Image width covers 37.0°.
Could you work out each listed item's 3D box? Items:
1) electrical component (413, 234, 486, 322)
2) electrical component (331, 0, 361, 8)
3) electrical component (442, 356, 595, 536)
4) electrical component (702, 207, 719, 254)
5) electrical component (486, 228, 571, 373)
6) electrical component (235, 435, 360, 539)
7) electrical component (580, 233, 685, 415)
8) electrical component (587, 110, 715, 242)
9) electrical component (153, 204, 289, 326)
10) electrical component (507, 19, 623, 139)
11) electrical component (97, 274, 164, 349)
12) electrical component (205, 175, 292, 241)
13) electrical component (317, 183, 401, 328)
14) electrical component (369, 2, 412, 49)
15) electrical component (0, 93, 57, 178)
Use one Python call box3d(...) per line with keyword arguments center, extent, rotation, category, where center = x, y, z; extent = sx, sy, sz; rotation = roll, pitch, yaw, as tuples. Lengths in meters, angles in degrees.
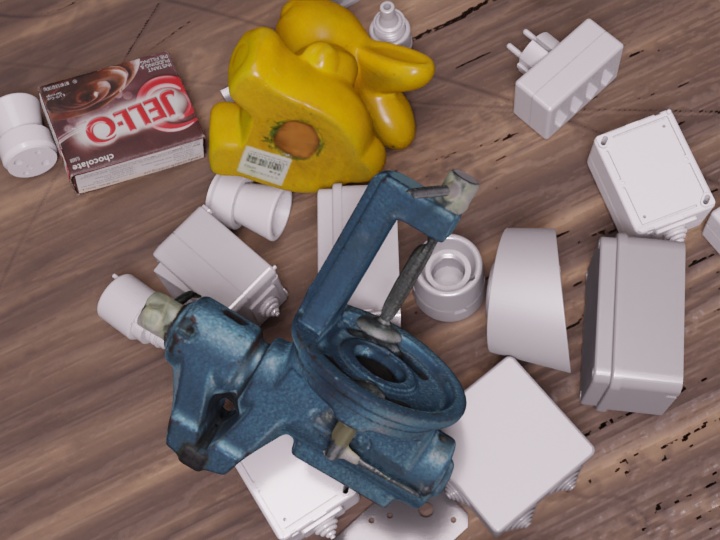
box3d(center=(0.066, 0.005, 0.796), extent=(0.055, 0.047, 0.055), rotation=(-2, 68, 5), category="electrical component")
box3d(center=(-0.033, -0.325, 0.933), extent=(0.105, 0.060, 0.186), rotation=(-31, 68, -7), category="electrical component")
box3d(center=(0.099, 0.124, 0.744), extent=(0.100, 0.048, 0.099), rotation=(-37, 69, -9), category="electrical component")
box3d(center=(0.291, -0.029, 0.771), extent=(0.047, 0.076, 0.065), rotation=(-32, 68, -7), category="electrical component")
box3d(center=(0.124, 0.019, 0.759), extent=(0.064, 0.099, 0.099), rotation=(8, 69, 15), category="electrical component")
box3d(center=(-0.043, 0.145, 0.746), extent=(0.062, 0.061, 0.096), rotation=(-32, 72, -8), category="electrical component")
box3d(center=(0.190, 0.039, 0.754), extent=(0.057, 0.078, 0.113), rotation=(6, 69, 5), category="electrical component")
box3d(center=(0.218, -0.059, 0.803), extent=(0.062, 0.061, 0.096), rotation=(-21, 75, -1), category="electrical component")
box3d(center=(-0.101, 0.011, 0.803), extent=(0.096, 0.061, 0.061), rotation=(40, 77, 19), category="electrical component")
box3d(center=(0.151, -0.163, 0.856), extent=(0.083, 0.047, 0.076), rotation=(-42, 70, -11), category="electrical component")
box3d(center=(-0.162, 0.036, 0.811), extent=(0.078, 0.040, 0.040), rotation=(34, 75, 17), category="electrical component")
box3d(center=(-0.086, -0.051, 0.836), extent=(0.055, 0.045, 0.045), rotation=(17, 71, 13), category="electrical component")
box3d(center=(0.000, 0.000, 0.789), extent=(0.057, 0.078, 0.113), rotation=(-2, 68, 2), category="electrical component")
box3d(center=(0.024, -0.195, 0.874), extent=(0.035, 0.061, 0.035), rotation=(-2, 68, 5), category="electrical component")
box3d(center=(-0.276, -0.110, 0.879), extent=(0.045, 0.045, 0.055), rotation=(-24, 68, -4), category="electrical component")
